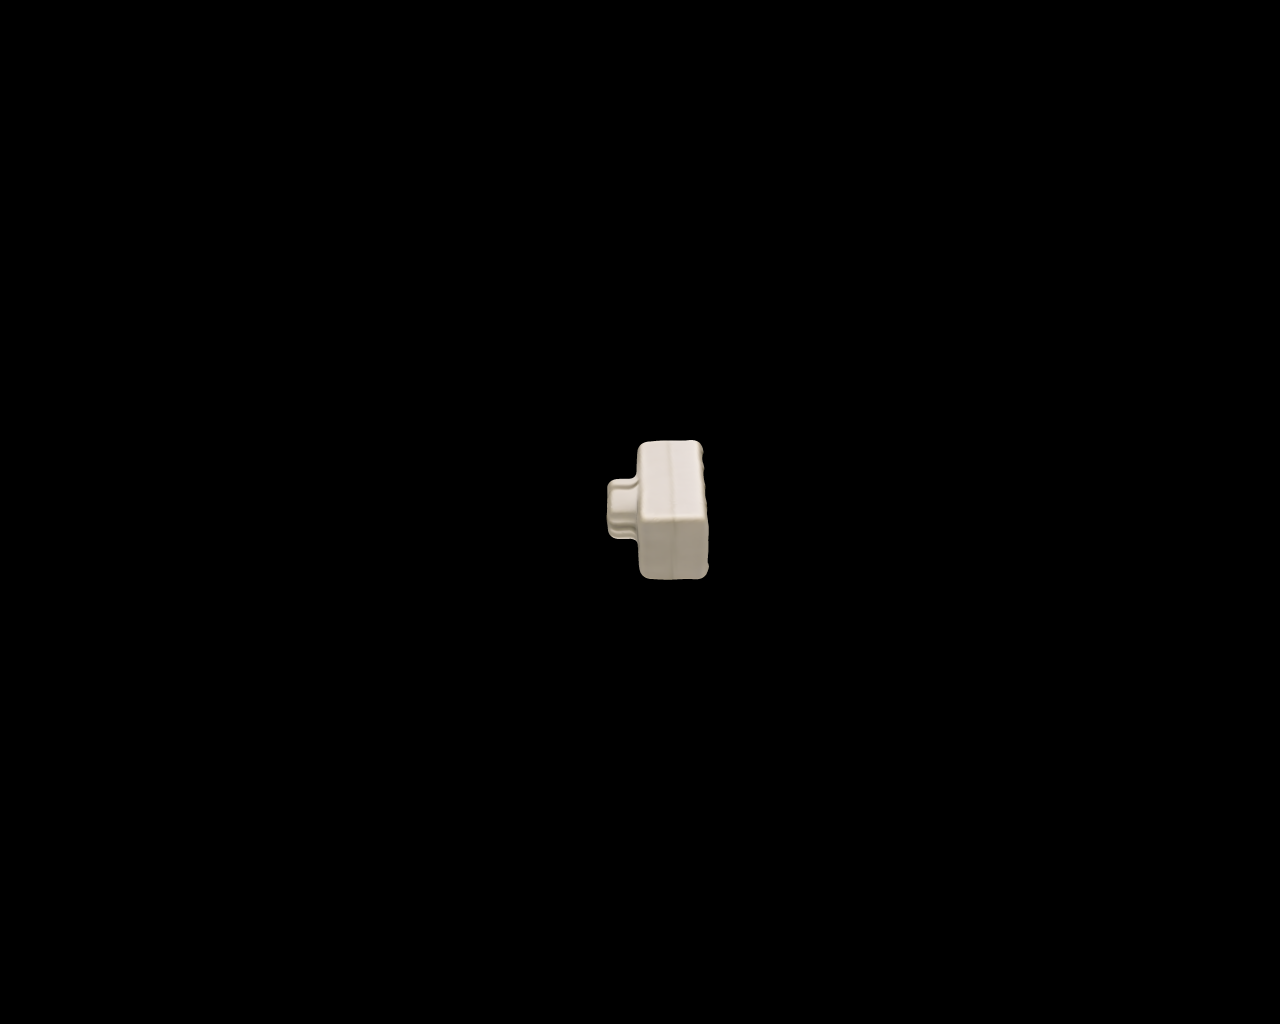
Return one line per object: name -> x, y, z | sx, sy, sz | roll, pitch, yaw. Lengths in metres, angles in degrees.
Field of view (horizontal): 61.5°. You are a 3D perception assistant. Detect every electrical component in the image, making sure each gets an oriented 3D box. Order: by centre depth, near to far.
electrical component -> 0.001, -0.003, 0.650 | 0.076, 0.047, 0.083 | 0, 37, 0
